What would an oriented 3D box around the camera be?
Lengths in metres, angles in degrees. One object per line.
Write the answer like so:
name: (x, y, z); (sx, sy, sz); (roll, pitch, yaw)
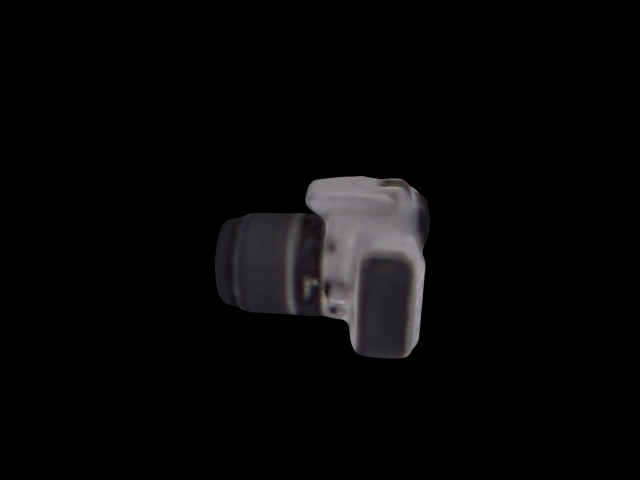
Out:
camera: (0.004, 0.001, 0.400); (0.136, 0.101, 0.143); (2, 24, 5)
